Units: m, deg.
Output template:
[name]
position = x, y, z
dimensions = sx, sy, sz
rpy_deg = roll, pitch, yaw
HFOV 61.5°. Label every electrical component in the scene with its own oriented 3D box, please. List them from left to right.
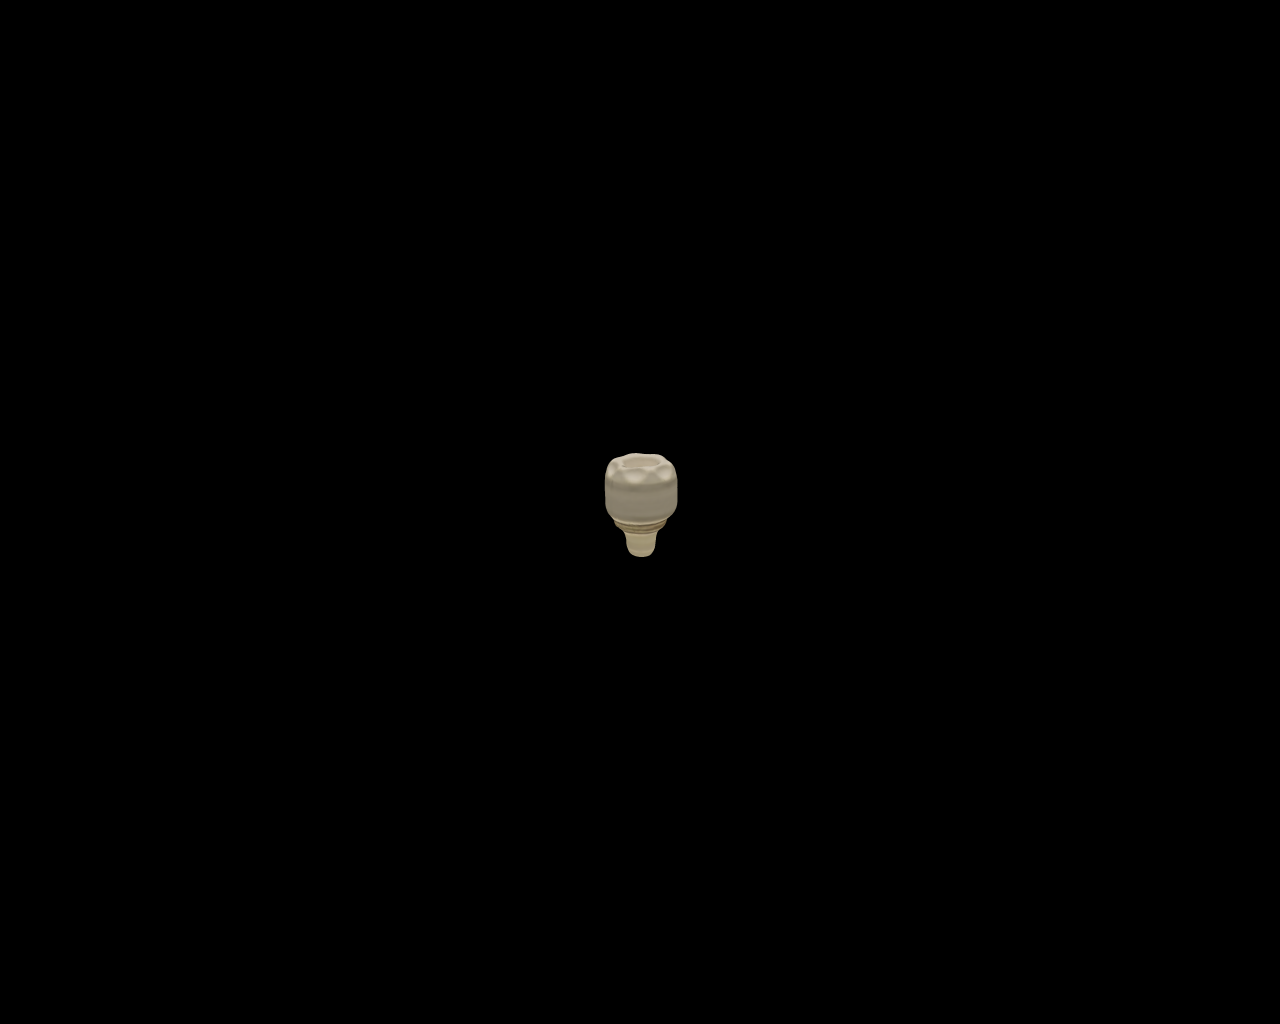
[electrical component]
position = 0.001, -0.003, 0.650
dimensions = 0.043, 0.062, 0.043
rpy_deg = 0, 20, 0
